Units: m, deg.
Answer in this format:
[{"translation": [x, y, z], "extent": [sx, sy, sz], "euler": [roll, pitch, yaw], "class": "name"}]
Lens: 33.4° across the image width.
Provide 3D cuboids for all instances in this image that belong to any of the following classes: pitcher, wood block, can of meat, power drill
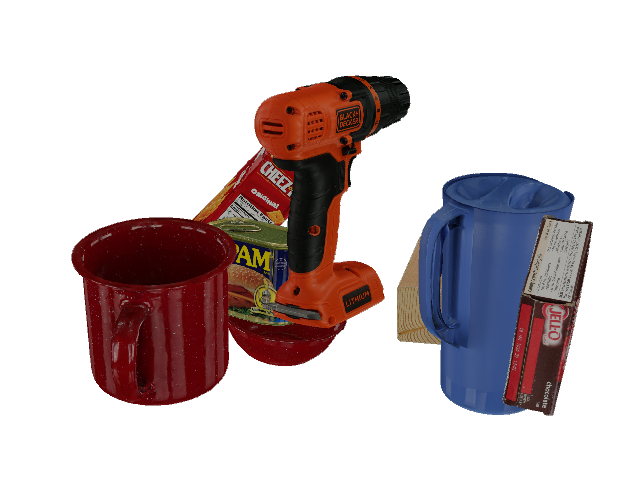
[{"translation": [0.179, 0.059, 1.125], "extent": [0.149, 0.243, 0.145], "euler": [5, 21, 9], "class": "pitcher"}, {"translation": [0.178, 0.072, 1.621], "extent": [0.091, 0.090, 0.206], "euler": [3, 22, 13], "class": "wood block"}, {"translation": [-0.061, 0.030, 1.024], "extent": [0.102, 0.084, 0.057], "euler": [13, 18, 31], "class": "can of meat"}, {"translation": [0.015, -0.036, 0.852], "extent": [0.057, 0.188, 0.184], "euler": [9, 18, 35], "class": "power drill"}]

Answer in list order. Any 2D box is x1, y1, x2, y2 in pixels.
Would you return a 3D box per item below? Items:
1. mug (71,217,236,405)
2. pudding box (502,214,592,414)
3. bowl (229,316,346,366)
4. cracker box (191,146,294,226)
[{"translation": [-0.096, 0.047, 0.610], "extent": [0.093, 0.081, 0.117], "euler": [3, 25, 4], "class": "mug"}, {"translation": [0.154, 0.048, 0.720], "extent": [0.039, 0.090, 0.113], "euler": [11, 32, 12], "class": "pudding box"}, {"translation": [-0.049, 0.113, 1.352], "extent": [0.162, 0.055, 0.162], "euler": [6, 22, -3], "class": "bowl"}, {"translation": [-0.081, -0.042, 1.216], "extent": [0.072, 0.214, 0.164], "euler": [39, 26, -9], "class": "cracker box"}]
